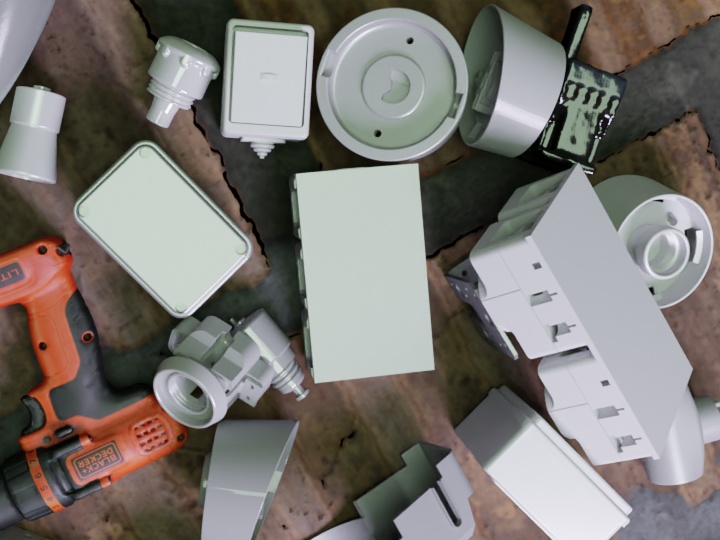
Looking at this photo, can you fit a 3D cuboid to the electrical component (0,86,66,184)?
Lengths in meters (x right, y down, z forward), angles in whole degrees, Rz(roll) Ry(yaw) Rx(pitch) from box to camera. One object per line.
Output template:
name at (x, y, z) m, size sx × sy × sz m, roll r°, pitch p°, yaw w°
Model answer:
electrical component at (-0.232, -0.097, 0.762) m, size 0.044 × 0.044 × 0.065 m, roll 11°, pitch 88°, yaw -9°

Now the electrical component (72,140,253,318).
electrical component at (-0.140, -0.029, 0.772) m, size 0.078 × 0.057 × 0.113 m, roll -45°, pitch 99°, yaw -3°

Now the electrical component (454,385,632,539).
electrical component at (0.134, 0.149, 0.802) m, size 0.056 × 0.109 × 0.109 m, roll -45°, pitch 99°, yaw 0°

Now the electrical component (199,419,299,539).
electrical component at (-0.082, 0.154, 0.778) m, size 0.064 × 0.099 × 0.099 m, roll 8°, pitch 94°, yaw -3°

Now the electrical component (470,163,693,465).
electrical component at (0.159, 0.034, 0.769) m, size 0.186 × 0.060 × 0.105 m, roll 58°, pitch 41°, yaw -15°

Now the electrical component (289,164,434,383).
electrical component at (0.000, 0.000, 0.793) m, size 0.089 × 0.062 × 0.150 m, roll -6°, pitch 95°, yaw -8°

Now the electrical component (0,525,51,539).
electrical component at (-0.252, 0.275, 0.778) m, size 0.089 × 0.062 × 0.150 m, roll 24°, pitch 91°, yaw -10°

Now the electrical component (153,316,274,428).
electrical component at (-0.109, 0.075, 0.763) m, size 0.078 × 0.057 × 0.058 m, roll 31°, pitch 132°, yaw 8°

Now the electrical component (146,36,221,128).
electrical component at (-0.133, -0.133, 0.772) m, size 0.048 × 0.048 × 0.062 m, roll 27°, pitch 100°, yaw -10°

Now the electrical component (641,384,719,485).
electrical component at (0.259, 0.121, 0.851) m, size 0.079 × 0.044 × 0.077 m, roll -13°, pitch 96°, yaw -7°

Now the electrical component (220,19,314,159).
electrical component at (-0.067, -0.128, 0.773) m, size 0.062 × 0.061 × 0.096 m, roll 3°, pitch 94°, yaw -9°

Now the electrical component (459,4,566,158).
electrical component at (0.104, -0.134, 0.781) m, size 0.064 × 0.099 × 0.099 m, roll 20°, pitch 92°, yaw -16°

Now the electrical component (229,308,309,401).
electrical component at (-0.067, 0.065, 0.799) m, size 0.040 × 0.040 × 0.078 m, roll -41°, pitch 99°, yaw -3°

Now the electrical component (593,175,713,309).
electrical component at (0.220, -0.021, 0.836) m, size 0.099 × 0.064 × 0.099 m, roll -5°, pitch 106°, yaw -18°

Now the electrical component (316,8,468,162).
electrical component at (0.027, -0.130, 0.783) m, size 0.108 × 0.060 × 0.108 m, roll 0°, pitch 89°, yaw 11°
